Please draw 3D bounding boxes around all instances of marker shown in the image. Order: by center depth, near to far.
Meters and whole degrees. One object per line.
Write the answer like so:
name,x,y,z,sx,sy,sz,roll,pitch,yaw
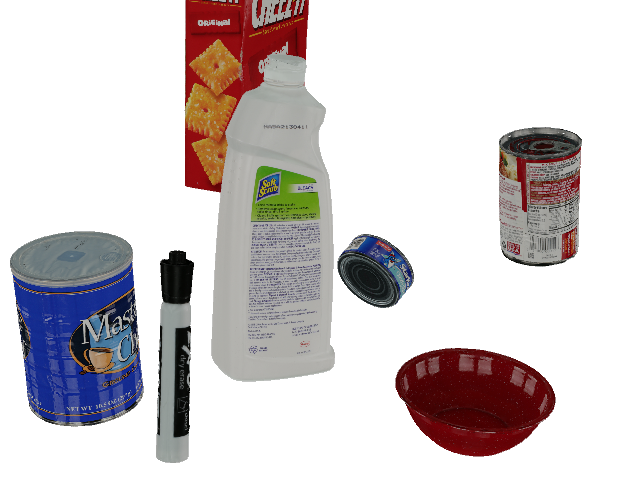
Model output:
marker,-0.083,0.066,0.605,0.020,0.121,0.020,3,10,-1

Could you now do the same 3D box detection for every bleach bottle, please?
bleach bottle,-0.029,-0.018,0.833,0.102,0.251,0.068,-4,21,-27

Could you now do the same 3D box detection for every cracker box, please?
cracker box,-0.069,-0.170,1.062,0.072,0.214,0.164,11,22,18

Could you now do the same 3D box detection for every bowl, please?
bowl,0.155,0.172,1.091,0.162,0.055,0.162,2,24,-1

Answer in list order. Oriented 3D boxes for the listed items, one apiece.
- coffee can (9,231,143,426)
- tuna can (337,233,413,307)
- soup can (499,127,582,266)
coffee can,-0.211,0.075,0.934,0.103,0.140,0.103,0,23,0
tuna can,0.062,0.036,1.223,0.086,0.086,0.033,0,39,47
soup can,0.187,-0.037,0.909,0.068,0.102,0.068,-4,25,2
